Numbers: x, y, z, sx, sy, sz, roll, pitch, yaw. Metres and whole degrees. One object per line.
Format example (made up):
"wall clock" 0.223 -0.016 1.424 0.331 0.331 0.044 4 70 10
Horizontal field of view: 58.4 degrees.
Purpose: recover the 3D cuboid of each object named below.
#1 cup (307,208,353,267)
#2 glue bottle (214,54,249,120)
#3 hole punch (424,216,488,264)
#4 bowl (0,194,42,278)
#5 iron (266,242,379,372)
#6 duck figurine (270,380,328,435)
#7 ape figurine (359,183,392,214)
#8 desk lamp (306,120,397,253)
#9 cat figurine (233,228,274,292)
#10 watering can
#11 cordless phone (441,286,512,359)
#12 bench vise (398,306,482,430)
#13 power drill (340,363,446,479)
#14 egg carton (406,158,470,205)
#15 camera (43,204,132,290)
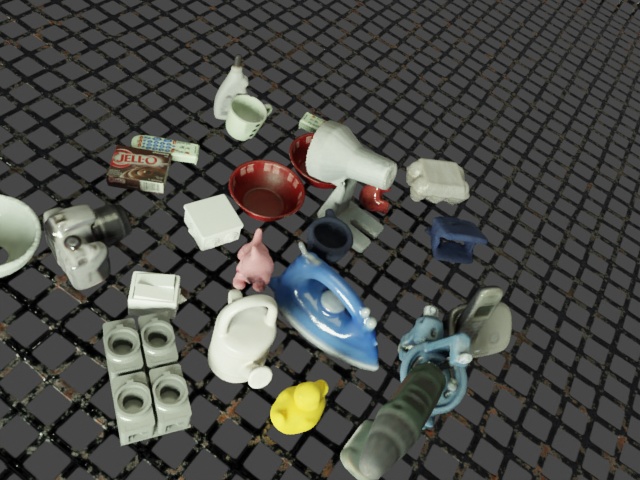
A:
"cup" 0.011 0.004 1.147 0.092 0.095 0.117 8 52 -13
"glue bottle" -0.194 -0.347 1.297 0.078 0.173 0.037 0 54 -18
"hole punch" 0.299 -0.013 1.260 0.109 0.091 0.101 7 52 -14
"bowl" -0.558 0.007 0.967 0.168 0.074 0.167 9 51 -12
"iron" 0.030 0.117 1.037 0.258 0.141 0.119 41 52 14
"duck figurine" -0.029 0.266 0.939 0.105 0.086 0.077 -25 65 -32
"ape figurine" 0.132 -0.110 1.278 0.076 0.092 0.078 17 50 -5
"desk lamp" 0.062 -0.116 1.180 0.203 0.213 0.118 36 51 10
"cat figurine" -0.119 0.038 1.063 0.067 0.117 0.128 10 51 -11
"watering can" -0.117 0.154 0.925 0.101 0.194 0.172 -28 66 -33
"cordless phone" 0.319 0.146 1.084 0.148 0.185 0.094 -7 56 -23
"bench vise" 0.191 0.193 0.982 0.122 0.219 0.207 -1 54 -19
"power drill" 0.105 0.298 0.880 0.075 0.208 0.230 37 51 11
"egg carton" 0.279 -0.138 1.363 0.150 0.069 0.107 3 53 -16
"camera" -0.402 -0.009 1.015 0.137 0.101 0.143 -24 64 -32
